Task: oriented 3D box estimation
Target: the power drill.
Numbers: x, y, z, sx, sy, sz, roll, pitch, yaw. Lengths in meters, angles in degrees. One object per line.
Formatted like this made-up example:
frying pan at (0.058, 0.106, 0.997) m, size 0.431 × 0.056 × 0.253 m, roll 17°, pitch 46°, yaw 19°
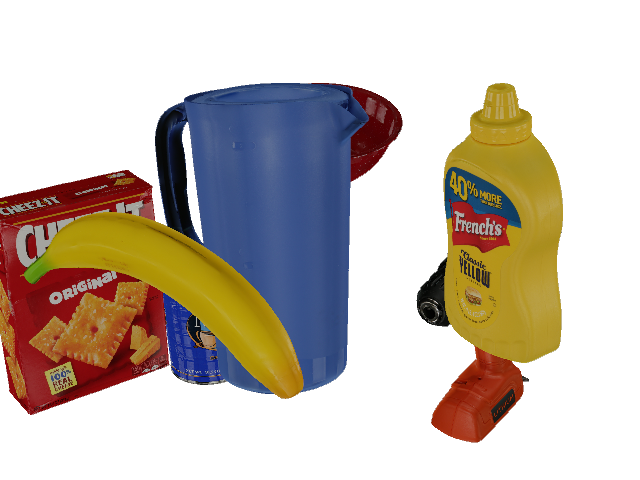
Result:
power drill at (0.139, 0.082, 0.941) m, size 0.057 × 0.188 × 0.184 m, roll 21°, pitch 34°, yaw 31°

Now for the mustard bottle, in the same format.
mustard bottle at (0.126, -0.016, 0.743) m, size 0.058 × 0.192 × 0.096 m, roll -19°, pitch 30°, yaw -26°

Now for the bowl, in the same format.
bowl at (0.001, -0.100, 1.080) m, size 0.162 × 0.055 × 0.162 m, roll 0°, pitch 35°, yaw 0°

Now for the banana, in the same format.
banana at (-0.091, 0.029, 0.661) m, size 0.198 × 0.070 × 0.037 m, roll 23°, pitch 27°, yaw 15°

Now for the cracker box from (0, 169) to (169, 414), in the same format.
cracker box at (-0.247, 0.052, 1.097) m, size 0.163 × 0.214 × 0.072 m, roll -16°, pitch 27°, yaw -31°

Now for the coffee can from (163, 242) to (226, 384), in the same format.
coffee can at (-0.137, 0.087, 1.283) m, size 0.103 × 0.140 × 0.103 m, roll -3°, pitch 25°, yaw 1°

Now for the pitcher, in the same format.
pitcher at (-0.046, -0.006, 0.870) m, size 0.144 × 0.243 × 0.149 m, roll -7°, pitch 15°, yaw -19°
